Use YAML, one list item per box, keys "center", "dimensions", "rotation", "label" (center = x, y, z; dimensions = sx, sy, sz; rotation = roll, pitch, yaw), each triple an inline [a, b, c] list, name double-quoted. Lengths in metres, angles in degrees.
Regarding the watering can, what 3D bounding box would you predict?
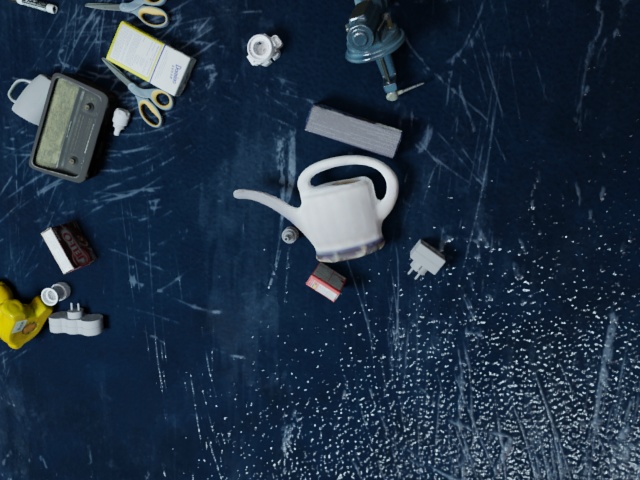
- center: [0.003, -0.056, 1.104]
  dimensions: [0.347, 0.105, 0.223]
  rotation: [-13, 99, 7]
  label: "watering can"
